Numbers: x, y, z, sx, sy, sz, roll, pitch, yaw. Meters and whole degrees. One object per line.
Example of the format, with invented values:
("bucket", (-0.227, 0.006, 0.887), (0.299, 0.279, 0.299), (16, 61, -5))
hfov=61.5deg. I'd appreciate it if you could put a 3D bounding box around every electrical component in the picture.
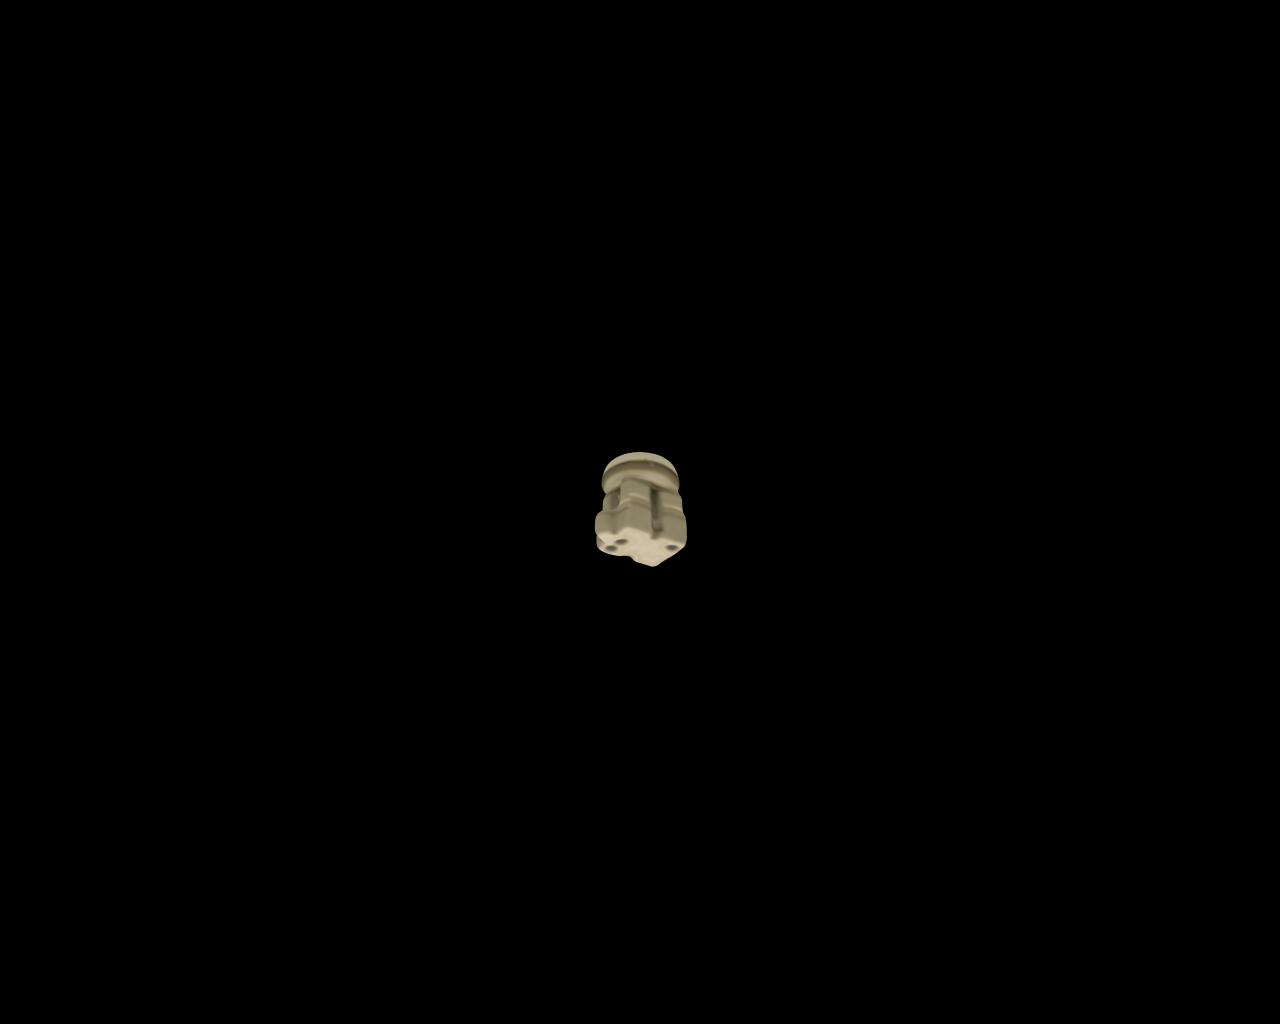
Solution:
("electrical component", (0.001, -0.003, 0.650), (0.066, 0.055, 0.048), (19, -36, -29))
